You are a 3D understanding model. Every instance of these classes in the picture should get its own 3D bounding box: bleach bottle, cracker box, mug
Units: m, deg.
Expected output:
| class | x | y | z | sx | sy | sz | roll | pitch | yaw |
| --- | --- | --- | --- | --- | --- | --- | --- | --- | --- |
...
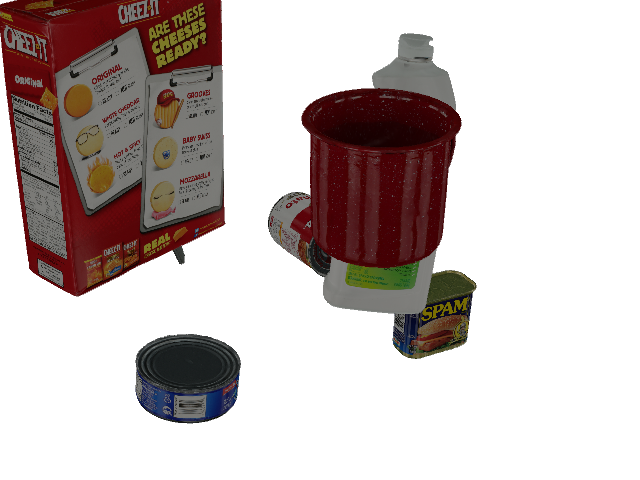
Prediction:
| class | x | y | z | sx | sy | sz | roll | pitch | yaw |
| --- | --- | --- | --- | --- | --- | --- | --- | --- | --- |
| bleach bottle | 0.064 | -0.060 | 0.966 | 0.102 | 0.251 | 0.068 | 6 | 21 | 0 |
| cracker box | -0.153 | -0.088 | 0.818 | 0.072 | 0.214 | 0.163 | 21 | 34 | 34 |
| mug | 0.043 | -0.041 | 0.648 | 0.093 | 0.081 | 0.117 | 23 | 36 | 33 |

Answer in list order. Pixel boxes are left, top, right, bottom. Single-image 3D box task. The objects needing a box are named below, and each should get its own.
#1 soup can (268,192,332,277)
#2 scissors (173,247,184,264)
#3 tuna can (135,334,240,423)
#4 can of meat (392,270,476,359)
| class | x | y | z | sx | sy | sz | roll | pitch | yaw |
| --- | --- | --- | --- | --- | --- | --- | --- | --- | --- |
| soup can | -0.006 | -0.008 | 1.173 | 0.068 | 0.068 | 0.102 | 0 | 19 | -30 |
| scissors | -0.177 | -0.082 | 1.185 | 0.016 | 0.201 | 0.096 | -16 | 20 | 45 |
| tuna can | -0.109 | 0.113 | 0.878 | 0.086 | 0.034 | 0.086 | 5 | 26 | -3 |
| can of meat | 0.140 | 0.093 | 1.335 | 0.101 | 0.084 | 0.058 | -12 | 30 | -26 |
